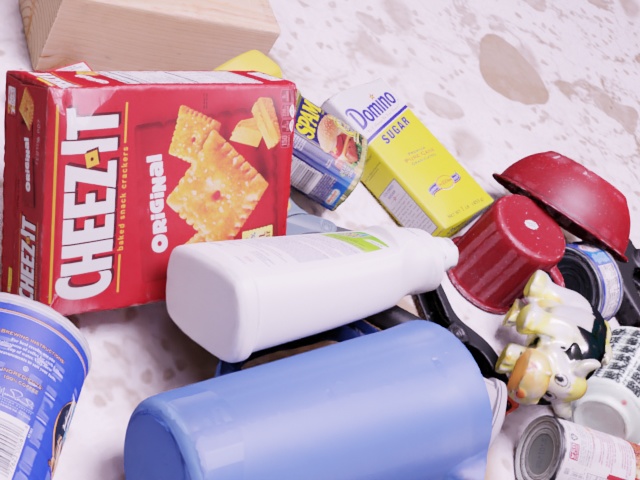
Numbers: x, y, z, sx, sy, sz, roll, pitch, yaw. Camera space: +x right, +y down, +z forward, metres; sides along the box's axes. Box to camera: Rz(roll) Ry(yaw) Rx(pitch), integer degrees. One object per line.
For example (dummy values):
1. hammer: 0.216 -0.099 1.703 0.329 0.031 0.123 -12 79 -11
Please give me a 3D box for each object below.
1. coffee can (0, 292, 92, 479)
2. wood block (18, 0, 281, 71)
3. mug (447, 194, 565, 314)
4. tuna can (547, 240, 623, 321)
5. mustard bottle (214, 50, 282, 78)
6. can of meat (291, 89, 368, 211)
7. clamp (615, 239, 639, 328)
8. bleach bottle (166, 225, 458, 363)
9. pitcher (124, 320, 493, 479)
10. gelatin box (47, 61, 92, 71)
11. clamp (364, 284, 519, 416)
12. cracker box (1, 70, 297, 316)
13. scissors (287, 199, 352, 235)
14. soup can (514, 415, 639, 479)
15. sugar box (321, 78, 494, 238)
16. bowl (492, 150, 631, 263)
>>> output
1. coffee can: -0.204 0.116 0.638 0.102 0.103 0.140 24 44 -16
2. wood block: -0.153 -0.201 0.963 0.205 0.091 0.090 3 52 -33
3. mug: 0.186 0.020 1.016 0.093 0.082 0.117 -22 69 -45
4. tuna can: 0.249 0.045 1.036 0.033 0.086 0.086 -10 60 -38
5. mustard bottle: -0.111 -0.091 0.891 0.058 0.096 0.191 40 41 13
6. can of meat: -0.006 -0.081 0.979 0.084 0.058 0.102 32 29 -11
7. clamp: 0.335 0.021 1.155 0.164 0.036 0.209 29 43 -11
8. bleach bottle: 0.014 0.028 0.811 0.250 0.068 0.103 -8 24 -38
9. pitcher: -0.013 0.133 0.750 0.242 0.149 0.145 -8 91 -36
10. gelatin box: -0.203 -0.103 0.888 0.089 0.030 0.073 48 43 11
11. clamp: 0.101 0.089 0.927 0.120 0.039 0.171 -22 69 -44
12. cracker box: -0.120 -0.040 0.788 0.213 0.164 0.072 -8 20 -40
13. scissors: -0.006 0.001 0.946 0.201 0.016 0.096 28 45 -12
14. soup can: 0.225 0.194 0.902 0.102 0.069 0.068 20 45 -19
15. sugar box: 0.081 -0.079 1.056 0.093 0.048 0.176 -27 74 -45
16. bowl: 0.255 -0.043 1.077 0.162 0.055 0.162 33 4 -3
